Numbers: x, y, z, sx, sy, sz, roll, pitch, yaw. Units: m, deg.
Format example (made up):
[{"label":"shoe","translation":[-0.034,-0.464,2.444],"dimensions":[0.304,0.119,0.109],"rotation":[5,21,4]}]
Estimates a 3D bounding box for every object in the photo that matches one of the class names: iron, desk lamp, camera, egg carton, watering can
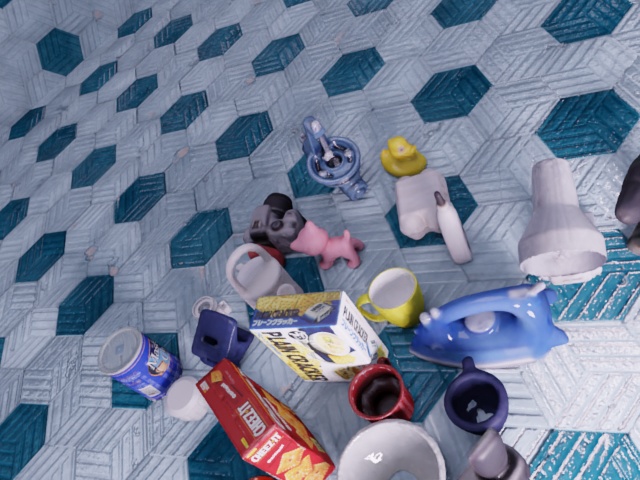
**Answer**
[{"label":"iron","translation":[0.247,0.128,0.911],"dimensions":[0.257,0.142,0.118],"rotation":[-15,49,19]},{"label":"desk lamp","translation":[0.376,-0.013,0.899],"dimensions":[0.117,0.214,0.203],"rotation":[-8,51,24]},{"label":"camera","translation":[-0.093,-0.045,1.272],"dimensions":[0.142,0.101,0.137],"rotation":[-8,52,25]},{"label":"egg carton","translation":[0.206,-0.074,1.146],"dimensions":[0.107,0.070,0.150],"rotation":[-17,48,17]},{"label":"watering can","translation":[-0.108,0.081,1.115],"dimensions":[0.172,0.195,0.101],"rotation":[2,56,31]}]

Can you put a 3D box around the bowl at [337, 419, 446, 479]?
[{"label":"bowl","translation":[0.113,0.359,0.850],"dimensions":[0.167,0.075,0.167],"rotation":[-15,49,19]}]

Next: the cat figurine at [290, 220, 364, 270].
[{"label":"cat figurine","translation":[0.011,0.004,1.162],"dimensions":[0.127,0.118,0.067],"rotation":[-8,52,25]}]

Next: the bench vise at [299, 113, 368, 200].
[{"label":"bench vise","translation":[-0.004,-0.194,1.257],"dimensions":[0.206,0.220,0.121],"rotation":[22,68,40]}]

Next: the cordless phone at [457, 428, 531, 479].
[{"label":"cordless phone","translation":[0.203,0.320,0.753],"dimensions":[0.093,0.186,0.148],"rotation":[28,72,41]}]

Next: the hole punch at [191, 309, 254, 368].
[{"label":"hole punch","translation":[-0.203,0.203,1.144],"dimensions":[0.108,0.091,0.101],"rotation":[12,62,36]}]

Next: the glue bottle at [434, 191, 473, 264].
[{"label":"glue bottle","translation":[0.232,-0.032,1.025],"dimensions":[0.037,0.174,0.078],"rotation":[-18,48,17]}]

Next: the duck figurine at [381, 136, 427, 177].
[{"label":"duck figurine","translation":[0.173,-0.190,1.246],"dimensions":[0.104,0.086,0.077],"rotation":[15,64,37]}]

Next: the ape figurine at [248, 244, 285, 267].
[{"label":"ape figurine","translation":[-0.122,0.040,1.227],"dimensions":[0.076,0.092,0.077],"rotation":[-29,46,7]}]

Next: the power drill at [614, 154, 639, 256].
[{"label":"power drill","translation":[0.511,-0.064,0.866],"dimensions":[0.075,0.209,0.230],"rotation":[21,67,39]}]

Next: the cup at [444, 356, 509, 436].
[{"label":"cup","translation":[0.238,0.243,0.857],"dimensions":[0.091,0.095,0.117],"rotation":[-18,48,17]}]
